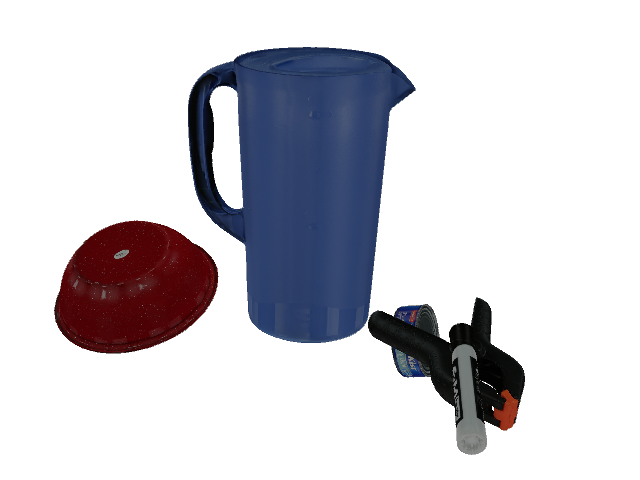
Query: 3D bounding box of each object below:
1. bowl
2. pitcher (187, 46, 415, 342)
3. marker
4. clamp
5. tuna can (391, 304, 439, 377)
[{"bbox_3d":[-0.181,0.031,1.011,0.162,0.055,0.162,-7,40,6],"label":"bowl"},{"bbox_3d":[-0.019,-0.041,0.915,0.144,0.243,0.149,-14,25,-39],"label":"pitcher"},{"bbox_3d":[0.098,0.095,0.716,0.020,0.020,0.121,0,32,4],"label":"marker"},{"bbox_3d":[0.131,0.100,0.928,0.120,0.039,0.172,-17,36,-24],"label":"clamp"},{"bbox_3d":[0.112,0.118,1.257,0.034,0.086,0.086,-5,-2,23],"label":"tuna can"}]
